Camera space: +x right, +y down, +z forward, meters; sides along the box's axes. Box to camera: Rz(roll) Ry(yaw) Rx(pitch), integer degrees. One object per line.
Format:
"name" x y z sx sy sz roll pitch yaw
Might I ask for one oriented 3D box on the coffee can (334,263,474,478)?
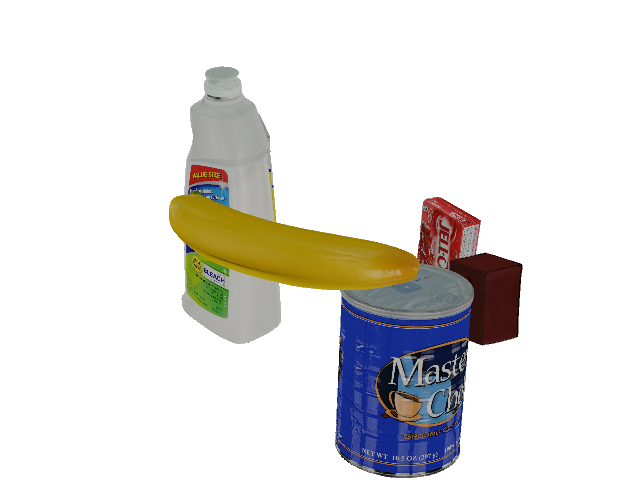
"coffee can" 0.064 0.100 0.843 0.103 0.140 0.103 2 20 -1

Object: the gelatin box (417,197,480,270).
"gelatin box" 0.149 0.003 1.253 0.030 0.089 0.073 -15 33 -31

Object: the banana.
"banana" -0.034 -0.002 0.698 0.198 0.037 0.069 19 37 32

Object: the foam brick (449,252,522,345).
"foam brick" 0.162 0.057 1.054 0.051 0.078 0.053 -12 19 -35

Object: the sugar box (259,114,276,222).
"sugar box" -0.082 -0.058 1.315 0.048 0.176 0.093 -9 25 -7

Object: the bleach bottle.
"bleach bottle" -0.085 -0.035 0.950 0.067 0.251 0.103 -26 39 -34
